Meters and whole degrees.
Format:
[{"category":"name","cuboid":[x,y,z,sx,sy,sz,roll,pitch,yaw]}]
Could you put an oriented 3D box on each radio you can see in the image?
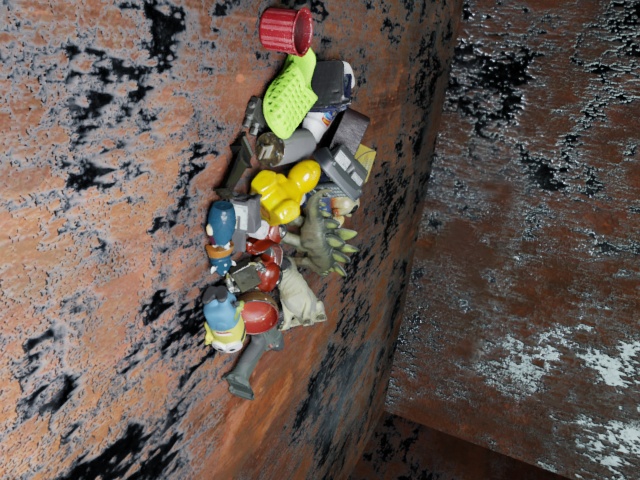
[{"category":"radio","cuboid":[0.057,-0.262,1.403,0.230,0.073,0.131,-131,-115,-82]}]

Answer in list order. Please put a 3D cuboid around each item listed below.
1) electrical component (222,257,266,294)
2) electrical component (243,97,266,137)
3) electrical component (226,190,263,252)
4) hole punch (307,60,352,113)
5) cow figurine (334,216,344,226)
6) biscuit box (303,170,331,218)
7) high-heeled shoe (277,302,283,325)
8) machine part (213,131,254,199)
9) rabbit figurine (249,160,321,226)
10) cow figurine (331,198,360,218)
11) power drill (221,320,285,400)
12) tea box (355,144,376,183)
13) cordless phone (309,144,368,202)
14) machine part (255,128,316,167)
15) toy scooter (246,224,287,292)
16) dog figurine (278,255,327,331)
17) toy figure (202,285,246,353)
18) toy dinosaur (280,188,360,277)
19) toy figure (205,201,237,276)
[{"category":"electrical component","cuboid":[-0.166,0.079,1.171,0.102,0.045,0.078,-23,124,-11]},{"category":"electrical component","cuboid":[-0.131,-0.265,1.111,0.063,0.021,0.094,49,58,-66]},{"category":"electrical component","cuboid":[-0.160,-0.039,1.109,0.048,0.075,0.119,-60,154,-64]},{"category":"hole punch","cuboid":[0.016,-0.361,1.295,0.092,0.142,0.115,3,89,-74]},{"category":"cow figurine","cuboid":[0.022,-0.007,1.660,0.098,0.068,0.167,11,93,-65]},{"category":"biscuit box","cuboid":[-0.009,-0.096,1.483,0.063,0.059,0.202,-25,133,-26]},{"category":"high-heeled shoe","cuboid":[-0.066,0.230,1.571,0.145,0.086,0.248,-62,152,-24]},{"category":"machine part","cuboid":[-0.168,-0.142,1.072,0.084,0.039,0.139,88,20,-60]},{"category":"rabbit figurine","cuboid":[-0.067,-0.107,1.209,0.173,0.122,0.162,-44,173,-19]},{"category":"cow figurine","cuboid":[0.060,-0.106,1.579,0.195,0.127,0.085,168,-90,-72]},{"category":"power drill","cuboid":[-0.158,0.296,1.365,0.207,0.086,0.231,-59,154,-30]},{"category":"tea box","cuboid":[0.084,-0.209,1.541,0.170,0.068,0.098,-2,-113,69]},{"category":"cordless phone","cuboid":[0.010,-0.156,1.314,0.146,0.184,0.089,43,62,-32]},{"category":"machine part","cuboid":[-0.075,-0.213,1.221,0.243,0.079,0.079,-29,131,-63]},{"category":"toy scooter","cuboid":[-0.137,0.042,1.243,0.135,0.075,0.183,-17,121,-60]},{"category":"dog figurine","cuboid":[-0.058,0.130,1.420,0.172,0.121,0.190,19,59,-76]},{"category":"toy figure","cuboid":[-0.201,0.168,1.150,0.089,0.082,0.179,-52,148,-41]},{"category":"toy dinosaur","cuboid":[-0.003,-0.004,1.393,0.470,0.199,0.105,72,35,-60]},{"category":"toy figure","cuboid":[-0.196,-0.001,1.072,0.058,0.064,0.154,-115,-150,-57]}]
